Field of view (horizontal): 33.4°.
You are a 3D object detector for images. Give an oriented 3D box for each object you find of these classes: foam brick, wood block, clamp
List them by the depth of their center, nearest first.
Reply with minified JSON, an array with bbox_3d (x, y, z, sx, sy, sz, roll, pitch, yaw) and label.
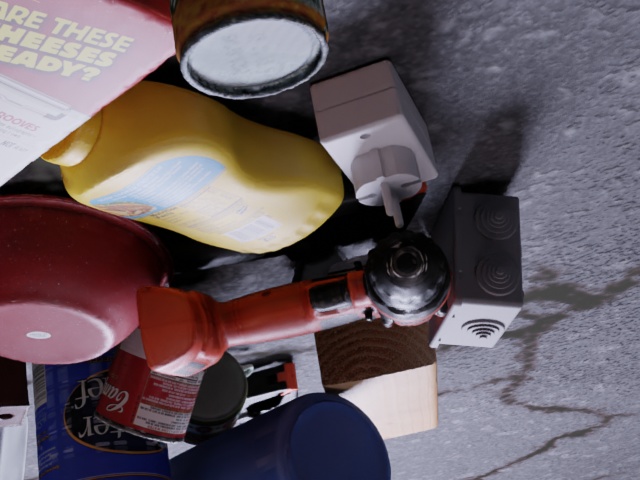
[{"bbox_3d":[-0.005,0.001,0.725,0.210,0.036,0.164,-25,149,32],"label":"clamp"},{"bbox_3d":[-0.278,0.120,0.860,0.078,0.051,0.053,0,153,-22],"label":"foam brick"},{"bbox_3d":[0.049,0.102,0.907,0.090,0.091,0.206,-12,156,2],"label":"wood block"},{"bbox_3d":[-0.085,0.164,1.054,0.120,0.039,0.172,-1,151,-32],"label":"clamp"}]

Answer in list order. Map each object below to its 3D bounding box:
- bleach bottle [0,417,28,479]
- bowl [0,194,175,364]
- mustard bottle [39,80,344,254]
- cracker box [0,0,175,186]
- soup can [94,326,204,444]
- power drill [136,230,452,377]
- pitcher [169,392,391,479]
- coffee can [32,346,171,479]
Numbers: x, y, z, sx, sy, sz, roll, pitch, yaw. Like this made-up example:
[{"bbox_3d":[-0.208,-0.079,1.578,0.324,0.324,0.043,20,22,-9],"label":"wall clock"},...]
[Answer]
[{"bbox_3d":[-0.395,0.199,0.954,0.251,0.102,0.068,-5,150,5],"label":"bleach bottle"},{"bbox_3d":[-0.175,0.036,0.678,0.162,0.055,0.162,0,150,0],"label":"bowl"},{"bbox_3d":[-0.080,-0.042,0.575,0.096,0.058,0.191,-22,154,35],"label":"mustard bottle"},{"bbox_3d":[-0.182,-0.082,0.432,0.214,0.072,0.163,-30,151,34],"label":"cracker box"},{"bbox_3d":[-0.115,0.088,0.771,0.068,0.102,0.068,18,178,1],"label":"soup can"},{"bbox_3d":[-0.012,0.039,0.654,0.187,0.057,0.184,-10,169,4],"label":"power drill"},{"bbox_3d":[-0.047,0.207,0.871,0.144,0.149,0.243,27,140,-24],"label":"pitcher"},{"bbox_3d":[-0.174,0.143,0.845,0.102,0.140,0.103,-9,156,-4],"label":"coffee can"}]
